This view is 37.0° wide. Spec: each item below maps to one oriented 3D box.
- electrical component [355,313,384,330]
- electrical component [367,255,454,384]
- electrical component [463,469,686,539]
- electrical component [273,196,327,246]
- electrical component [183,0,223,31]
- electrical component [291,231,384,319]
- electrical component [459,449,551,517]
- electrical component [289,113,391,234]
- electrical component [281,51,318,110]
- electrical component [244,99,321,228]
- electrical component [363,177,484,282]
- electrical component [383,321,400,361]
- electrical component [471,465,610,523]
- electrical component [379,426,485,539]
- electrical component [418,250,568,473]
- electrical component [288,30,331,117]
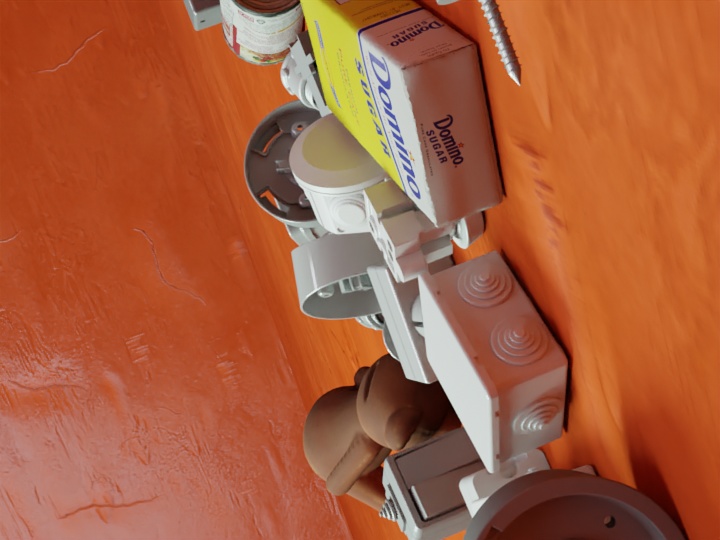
[{"bbox_3d":[0.022,0.029,0.892,0.062,0.048,0.048,22,133,69],"label":"electrical component"},{"bbox_3d":[0.051,0.028,0.703,0.083,0.047,0.076,70,162,-7],"label":"electrical component"},{"bbox_3d":[0.098,0.146,0.510,0.060,0.108,0.108,159,90,-87],"label":"electrical component"},{"bbox_3d":[-0.040,-0.064,0.942,0.113,0.057,0.078,55,-168,-82],"label":"electrical component"},{"bbox_3d":[-0.100,-0.221,0.909,0.047,0.083,0.075,147,101,-81],"label":"electrical component"},{"bbox_3d":[0.000,0.000,0.788,0.099,0.099,0.064,131,123,-80],"label":"electrical component"},{"bbox_3d":[0.105,0.165,0.684,0.055,0.050,0.089,109,139,-75],"label":"electrical component"},{"bbox_3d":[-0.001,-0.065,0.690,0.080,0.080,0.051,-120,7,-46],"label":"electrical component"},{"bbox_3d":[-0.026,-0.137,0.792,0.062,0.048,0.048,53,163,38],"label":"electrical component"},{"bbox_3d":[-0.042,-0.082,0.854,0.064,0.099,0.099,83,165,-81],"label":"electrical component"},{"bbox_3d":[0.037,-0.029,0.615,0.048,0.055,0.066,82,164,-56],"label":"electrical component"},{"bbox_3d":[0.044,0.045,0.788,0.066,0.048,0.055,68,164,2],"label":"electrical component"},{"bbox_3d":[0.111,0.160,0.603,0.099,0.048,0.099,123,128,-70],"label":"electrical component"},{"bbox_3d":[0.059,0.161,0.802,0.061,0.096,0.061,91,156,-60],"label":"electrical component"},{"bbox_3d":[0.074,0.049,0.598,0.099,0.048,0.099,80,166,-52],"label":"electrical component"},{"bbox_3d":[-0.016,-0.135,0.732,0.081,0.042,0.063,-159,47,-79],"label":"electrical component"}]
